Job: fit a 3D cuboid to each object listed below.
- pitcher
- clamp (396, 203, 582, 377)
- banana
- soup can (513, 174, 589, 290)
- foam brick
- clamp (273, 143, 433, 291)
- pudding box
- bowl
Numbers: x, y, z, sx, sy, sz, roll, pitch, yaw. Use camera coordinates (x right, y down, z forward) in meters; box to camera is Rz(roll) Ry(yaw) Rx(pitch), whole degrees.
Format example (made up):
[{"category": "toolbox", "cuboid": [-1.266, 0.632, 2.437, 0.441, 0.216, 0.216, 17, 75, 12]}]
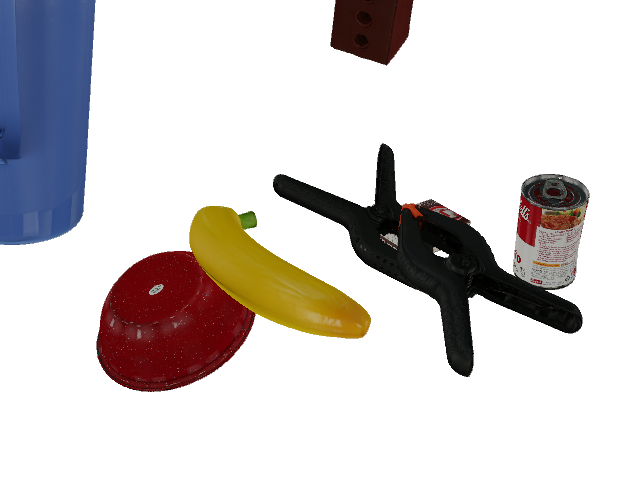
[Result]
[{"category": "pitcher", "cuboid": [-0.238, -0.119, 0.814, 0.145, 0.243, 0.148, 25, 32, 35]}, {"category": "clamp", "cuboid": [0.124, 0.030, 0.845, 0.120, 0.039, 0.171, -6, 46, -25]}, {"category": "banana", "cuboid": [-0.040, 0.013, 0.679, 0.069, 0.037, 0.198, -9, 26, -22]}, {"category": "soup can", "cuboid": [0.237, -0.008, 1.103, 0.068, 0.102, 0.068, 0, 34, 0]}, {"category": "foam brick", "cuboid": [0.044, -0.191, 0.857, 0.053, 0.078, 0.051, 20, 48, 13]}, {"category": "clamp", "cuboid": [0.052, -0.024, 1.206, 0.164, 0.210, 0.036, -14, -38, -24]}, {"category": "pudding box", "cuboid": [0.150, -0.017, 1.567, 0.113, 0.039, 0.090, -20, 33, -29]}, {"category": "bowl", "cuboid": [-0.145, 0.062, 1.001, 0.162, 0.162, 0.055, 0, -43, 21]}]
